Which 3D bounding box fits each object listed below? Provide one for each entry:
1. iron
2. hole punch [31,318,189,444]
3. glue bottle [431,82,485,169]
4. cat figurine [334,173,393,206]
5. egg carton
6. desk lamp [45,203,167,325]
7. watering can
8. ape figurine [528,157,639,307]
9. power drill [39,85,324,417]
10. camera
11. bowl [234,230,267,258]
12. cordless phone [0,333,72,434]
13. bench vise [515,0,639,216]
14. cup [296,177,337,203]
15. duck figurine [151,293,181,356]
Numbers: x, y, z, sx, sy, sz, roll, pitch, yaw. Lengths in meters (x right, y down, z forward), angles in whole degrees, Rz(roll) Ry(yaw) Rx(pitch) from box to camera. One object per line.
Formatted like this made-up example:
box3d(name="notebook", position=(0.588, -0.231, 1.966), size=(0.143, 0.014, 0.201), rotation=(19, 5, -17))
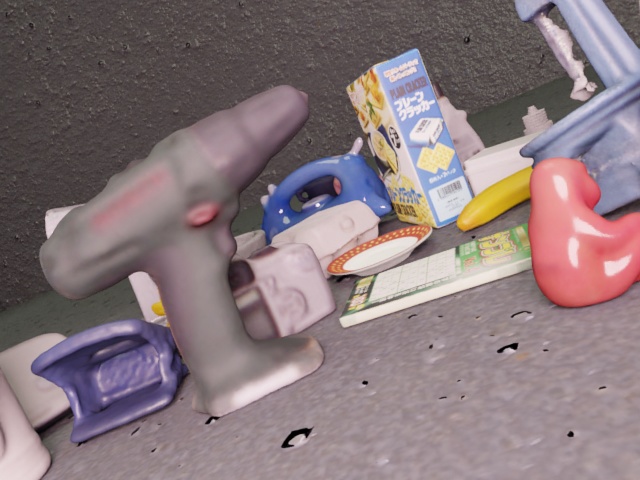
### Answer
box3d(name="iron", position=(-0.011, -0.053, 0.897), size=(0.257, 0.141, 0.119), rotation=(-19, 10, 23))
box3d(name="hole punch", position=(-0.187, 0.114, 0.520), size=(0.108, 0.091, 0.101), rotation=(-23, 9, 1))
box3d(name="glue bottle", position=(0.223, -0.183, 0.961), size=(0.078, 0.173, 0.037), rotation=(-24, 9, -6))
box3d(name="cat figurine", position=(0.078, -0.095, 0.992), size=(0.128, 0.118, 0.067), rotation=(-27, 10, -23))
box3d(name="egg carton", position=(0.007, 0.003, 0.754), size=(0.107, 0.069, 0.151), rotation=(-14, 13, 46))
box3d(name="desk lamp", position=(-0.260, 0.034, 0.776), size=(0.203, 0.213, 0.117), rotation=(-26, 10, -16))
box3d(name="watering can", position=(-0.294, 0.117, 0.440), size=(0.172, 0.194, 0.101), rotation=(-20, 10, 19))
box3d(name="ape figurine", position=(0.163, -0.010, 0.364), size=(0.076, 0.092, 0.077), rotation=(-25, 9, -11))
box3d(name="power drill", position=(-0.079, 0.016, 0.444), size=(0.230, 0.208, 0.075), rotation=(-24, 9, -7))
box3d(name="camera", position=(-0.082, 0.055, 0.574), size=(0.143, 0.101, 0.136), rotation=(-28, 10, -27))
box3d(name="bowl", position=(-0.143, 0.051, 0.834), size=(0.167, 0.075, 0.167), rotation=(-23, 9, 4))
box3d(name="cordless phone", position=(-0.330, 0.114, 0.573), size=(0.093, 0.185, 0.148), rotation=(-13, 14, 47))
box3d(name="bench vise", position=(0.239, -0.127, 0.445), size=(0.206, 0.220, 0.122), rotation=(-15, 12, 42))
box3d(name="cup", position=(0.015, -0.075, 1.106), size=(0.117, 0.095, 0.092), rotation=(-19, 10, 26))
box3d(name="duck figurine", position=(-0.155, 0.077, 0.672), size=(0.077, 0.086, 0.105), rotation=(-18, 10, 29))
